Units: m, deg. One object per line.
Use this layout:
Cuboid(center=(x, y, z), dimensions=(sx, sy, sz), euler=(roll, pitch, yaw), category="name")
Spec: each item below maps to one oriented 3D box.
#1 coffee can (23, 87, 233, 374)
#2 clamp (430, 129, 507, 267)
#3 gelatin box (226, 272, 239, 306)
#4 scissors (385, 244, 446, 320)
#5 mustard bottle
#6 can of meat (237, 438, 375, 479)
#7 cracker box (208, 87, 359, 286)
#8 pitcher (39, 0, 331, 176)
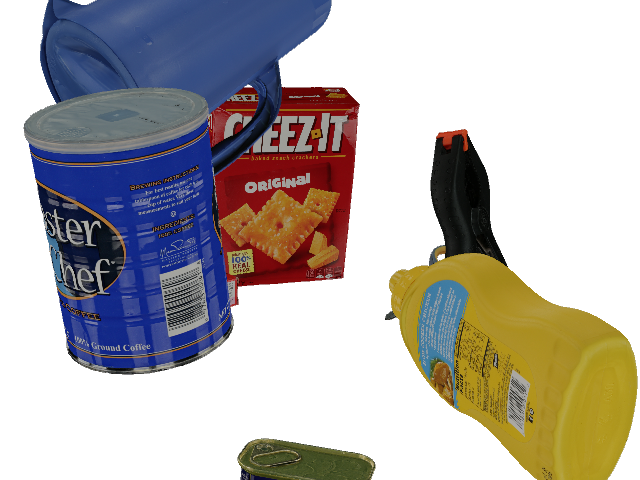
Cuboid(center=(-0.109, -0.008, 0.623), dimensions=(0.103, 0.140, 0.103), euler=(-4, 23, 2), category="coffee can")
Cuboid(center=(0.125, -0.008, 0.935), dimensions=(0.039, 0.171, 0.120), euler=(-10, 15, 29), category="clamp")
Cuboid(center=(-0.130, 0.044, 0.972), dimensions=(0.089, 0.030, 0.073), euler=(-16, 26, -39), category="gelatin box")
Cuboid(center=(0.127, 0.046, 1.255), dimensions=(0.201, 0.016, 0.096), euler=(-11, 40, -35), category="scissors")
Cuboid(center=(0.098, 0.061, 0.630), dimensions=(0.058, 0.096, 0.192), euler=(-13, 27, -27), category="mustard bottle")
Cuboid(center=(-0.014, 0.206, 0.812), dimensions=(0.102, 0.084, 0.057), euler=(8, 14, 11), category="can of meat")
Cuboid(center=(-0.049, -0.058, 1.181), dimensions=(0.164, 0.214, 0.072), euler=(-3, 24, -17), category="cracker box")
Cuboid(center=(-0.098, -0.165, 0.900), dimensions=(0.145, 0.149, 0.242), euler=(27, 51, 32), category="pitcher")
